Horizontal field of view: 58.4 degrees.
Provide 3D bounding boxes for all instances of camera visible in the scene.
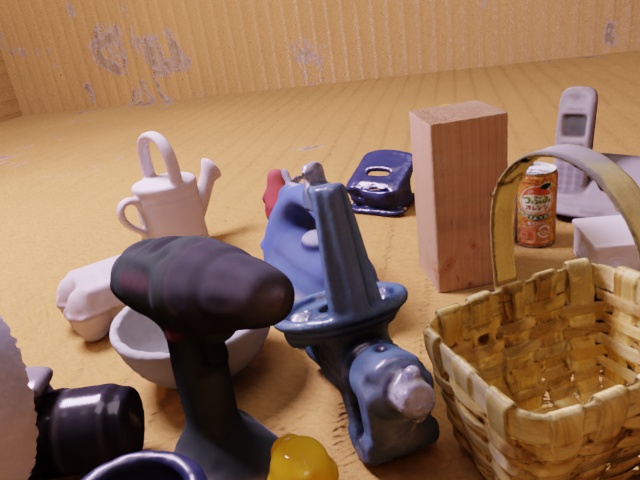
[{"bbox_3d":[-0.220,0.158,0.455,0.137,0.101,0.143,-9,23,-1],"label":"camera"}]

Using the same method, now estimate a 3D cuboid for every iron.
[{"bbox_3d":[0.006,0.002,0.698,0.119,0.141,0.257,-17,24,-20],"label":"iron"}]

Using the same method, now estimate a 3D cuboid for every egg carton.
[{"bbox_3d":[-0.252,0.065,0.729,0.151,0.069,0.107,-22,27,-31],"label":"egg carton"}]

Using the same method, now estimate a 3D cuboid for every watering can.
[{"bbox_3d":[-0.236,-0.078,0.902,0.100,0.194,0.173,4,25,26],"label":"watering can"}]

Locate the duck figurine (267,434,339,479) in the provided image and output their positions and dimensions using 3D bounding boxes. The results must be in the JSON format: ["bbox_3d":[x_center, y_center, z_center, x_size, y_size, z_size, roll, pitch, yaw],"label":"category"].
[{"bbox_3d":[-0.007,0.172,0.371,0.078,0.086,0.104,-15,24,-16],"label":"duck figurine"}]

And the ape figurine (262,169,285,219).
[{"bbox_3d":[-0.067,-0.077,0.977,0.077,0.092,0.076,8,27,33],"label":"ape figurine"}]

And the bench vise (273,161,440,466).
[{"bbox_3d":[0.038,0.051,0.470,0.122,0.220,0.206,-23,27,-32],"label":"bench vise"}]

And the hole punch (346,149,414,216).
[{"bbox_3d":[0.106,-0.098,0.970,0.108,0.091,0.101,8,27,33],"label":"hole punch"}]

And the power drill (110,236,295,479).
[{"bbox_3d":[-0.081,0.089,0.433,0.076,0.209,0.228,-25,28,-35],"label":"power drill"}]

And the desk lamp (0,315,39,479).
[{"bbox_3d":[-0.251,0.161,0.312,0.117,0.214,0.204,10,29,37],"label":"desk lamp"}]

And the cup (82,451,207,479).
[{"bbox_3d":[-0.096,0.195,0.334,0.092,0.095,0.117,-22,26,-30],"label":"cup"}]

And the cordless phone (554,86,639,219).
[{"bbox_3d":[0.395,-0.119,0.800,0.147,0.185,0.094,10,29,37],"label":"cordless phone"}]

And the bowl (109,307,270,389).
[{"bbox_3d":[-0.123,0.102,0.591,0.167,0.075,0.167,-7,23,3],"label":"bowl"}]
